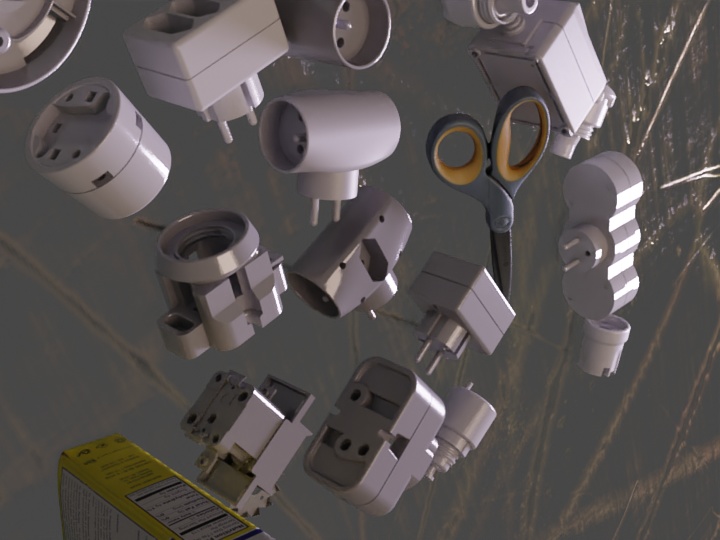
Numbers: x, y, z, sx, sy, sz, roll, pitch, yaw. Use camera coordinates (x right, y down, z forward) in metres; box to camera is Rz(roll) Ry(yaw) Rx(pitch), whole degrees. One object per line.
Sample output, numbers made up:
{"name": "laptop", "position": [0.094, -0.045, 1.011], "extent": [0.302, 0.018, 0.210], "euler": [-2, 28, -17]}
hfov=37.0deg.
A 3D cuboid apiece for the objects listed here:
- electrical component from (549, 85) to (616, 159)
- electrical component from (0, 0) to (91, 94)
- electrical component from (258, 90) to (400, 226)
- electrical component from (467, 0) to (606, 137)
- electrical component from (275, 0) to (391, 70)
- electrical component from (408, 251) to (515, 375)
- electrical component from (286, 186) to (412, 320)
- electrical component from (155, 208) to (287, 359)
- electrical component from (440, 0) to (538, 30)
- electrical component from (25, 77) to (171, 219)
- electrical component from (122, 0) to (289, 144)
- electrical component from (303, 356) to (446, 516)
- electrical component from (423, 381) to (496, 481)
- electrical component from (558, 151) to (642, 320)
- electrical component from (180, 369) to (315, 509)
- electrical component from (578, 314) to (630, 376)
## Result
{"name": "electrical component", "position": [0.164, -0.117, 0.822], "extent": [0.048, 0.048, 0.062], "euler": [7, 107, -49]}
{"name": "electrical component", "position": [-0.158, -0.126, 0.450], "extent": [0.099, 0.064, 0.099], "euler": [-21, 120, -41]}
{"name": "electrical component", "position": [-0.019, -0.066, 0.642], "extent": [0.077, 0.043, 0.079], "euler": [-14, 115, -44]}
{"name": "electrical component", "position": [0.125, -0.150, 0.751], "extent": [0.061, 0.062, 0.096], "euler": [-55, 137, -17]}
{"name": "electrical component", "position": [-0.022, -0.152, 0.578], "extent": [0.044, 0.077, 0.079], "euler": [-3, 108, -47]}
{"name": "electrical component", "position": [0.064, 0.039, 0.771], "extent": [0.076, 0.047, 0.065], "euler": [-56, 137, -16]}
{"name": "electrical component", "position": [0.000, 0.000, 0.689], "extent": [0.077, 0.043, 0.079], "euler": [-50, 136, -21]}
{"name": "electrical component", "position": [-0.080, 0.003, 0.593], "extent": [0.078, 0.058, 0.057], "euler": [-38, 133, -32]}
{"name": "electrical component", "position": [0.085, -0.178, 0.697], "extent": [0.043, 0.062, 0.043], "euler": [-20, 119, -42]}
{"name": "electrical component", "position": [-0.125, -0.057, 0.522], "extent": [0.055, 0.055, 0.047], "euler": [-58, 142, -13]}
{"name": "electrical component", "position": [-0.074, -0.103, 0.564], "extent": [0.066, 0.047, 0.076], "euler": [-41, 133, -28]}
{"name": "electrical component", "position": [0.013, 0.116, 0.741], "extent": [0.095, 0.054, 0.059], "euler": [-58, 138, -14]}
{"name": "electrical component", "position": [0.071, 0.125, 0.818], "extent": [0.078, 0.040, 0.040], "euler": [-55, 137, -17]}
{"name": "electrical component", "position": [0.187, -0.022, 0.878], "extent": [0.074, 0.052, 0.138], "euler": [-26, 122, -39]}
{"name": "electrical component", "position": [-0.070, 0.097, 0.652], "extent": [0.081, 0.042, 0.063], "euler": [-56, 136, -17]}
{"name": "electrical component", "position": [0.215, 0.066, 0.954], "extent": [0.040, 0.040, 0.046], "euler": [-15, 122, -43]}
